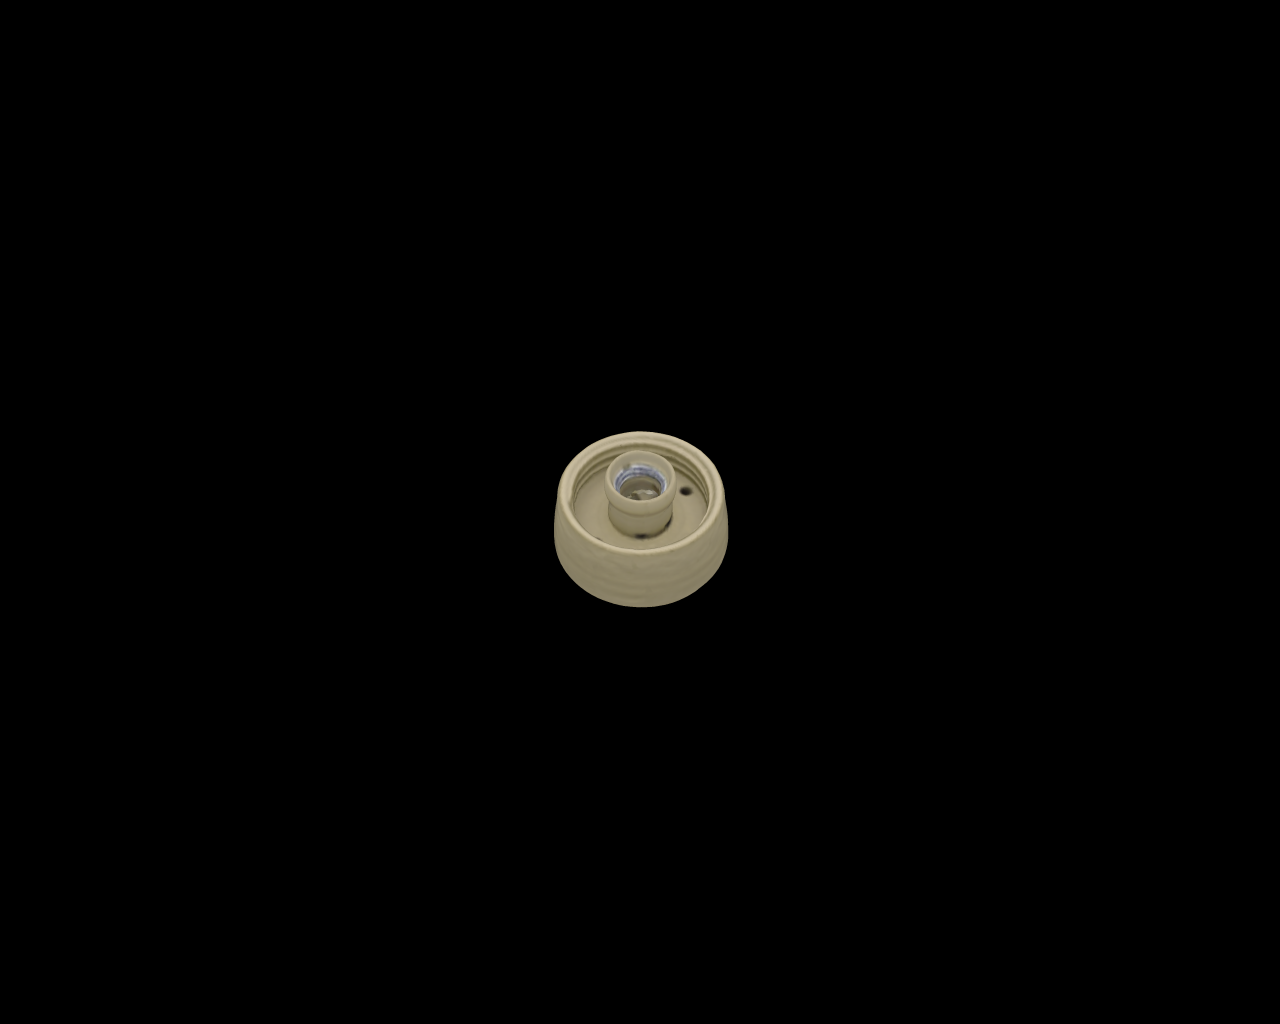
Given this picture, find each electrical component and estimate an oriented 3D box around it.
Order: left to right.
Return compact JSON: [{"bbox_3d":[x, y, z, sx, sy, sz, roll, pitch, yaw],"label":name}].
[{"bbox_3d":[0.001,-0.003,0.650,0.108,0.108,0.060,0,-40,0],"label":"electrical component"}]
